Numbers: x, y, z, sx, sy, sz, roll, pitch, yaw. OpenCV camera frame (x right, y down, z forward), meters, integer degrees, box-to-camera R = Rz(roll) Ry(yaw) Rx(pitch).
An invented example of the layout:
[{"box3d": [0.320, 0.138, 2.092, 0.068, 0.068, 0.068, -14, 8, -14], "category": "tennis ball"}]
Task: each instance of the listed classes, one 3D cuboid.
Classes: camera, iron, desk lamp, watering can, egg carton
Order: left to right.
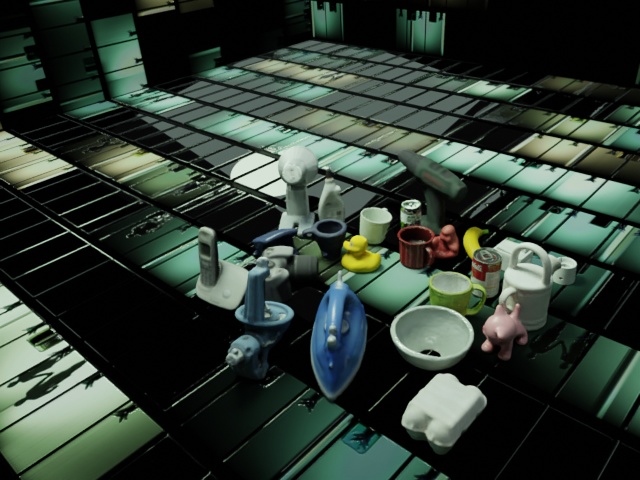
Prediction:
[{"box3d": [-0.074, 0.074, 1.400, 0.136, 0.101, 0.143, -1, 32, 4], "category": "camera"}, {"box3d": [-0.065, -0.146, 1.649, 0.118, 0.214, 0.203, -1, 32, 4], "category": "desk lamp"}, {"box3d": [0.034, 0.184, 1.169, 0.118, 0.141, 0.258, 0, 32, 7], "category": "iron"}, {"box3d": [0.221, 0.306, 1.020, 0.107, 0.069, 0.151, 23, 40, 36], "category": "egg carton"}, {"box3d": [0.449, 0.088, 1.232, 0.100, 0.194, 0.173, 16, 36, 29], "category": "watering can"}]

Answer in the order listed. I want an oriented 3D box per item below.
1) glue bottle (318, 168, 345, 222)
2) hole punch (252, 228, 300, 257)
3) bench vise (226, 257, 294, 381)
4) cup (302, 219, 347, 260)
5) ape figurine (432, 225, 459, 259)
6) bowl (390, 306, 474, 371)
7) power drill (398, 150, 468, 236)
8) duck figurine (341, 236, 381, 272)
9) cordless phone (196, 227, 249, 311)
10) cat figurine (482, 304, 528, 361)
[{"box3d": [0.031, -0.126, 1.644, 0.078, 0.173, 0.037, -7, 32, -5], "category": "glue bottle"}, {"box3d": [-0.121, 0.003, 1.528, 0.109, 0.091, 0.100, -21, 36, -26], "category": "hole punch"}, {"box3d": [-0.118, 0.159, 1.151, 0.121, 0.220, 0.207, -1, 32, 5], "category": "bench vise"}, {"box3d": [0.014, 0.005, 1.507, 0.118, 0.095, 0.091, -6, 32, -3], "category": "cup"}, {"box3d": [0.328, 0.003, 1.481, 0.076, 0.092, 0.077, -18, 34, -22], "category": "ape figurine"}, {"box3d": [0.227, 0.212, 1.168, 0.167, 0.075, 0.167, -3, 31, 2], "category": "bowl"}, {"box3d": [0.301, -0.126, 1.582, 0.076, 0.209, 0.228, -26, 38, -32], "category": "power drill"}, {"box3d": [0.105, 0.030, 1.466, 0.104, 0.086, 0.077, 8, 33, 18], "category": "duck figurine"}, {"box3d": [-0.231, 0.066, 1.348, 0.147, 0.185, 0.094, 15, 36, 28], "category": "cordless phone"}, {"box3d": [0.376, 0.178, 1.166, 0.067, 0.118, 0.128, 24, 41, 37], "category": "cat figurine"}]
